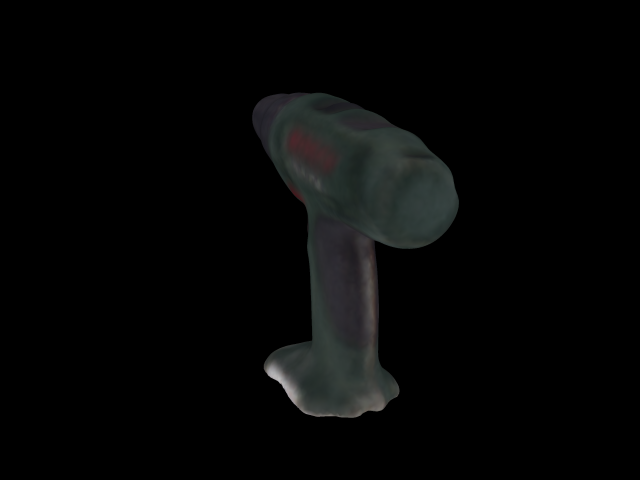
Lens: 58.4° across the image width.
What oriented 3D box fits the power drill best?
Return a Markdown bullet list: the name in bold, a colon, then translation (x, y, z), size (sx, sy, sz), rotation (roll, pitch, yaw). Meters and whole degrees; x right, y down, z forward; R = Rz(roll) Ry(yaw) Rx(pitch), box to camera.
- **power drill**: translation (0.004, 0.001, 0.400), size (0.076, 0.208, 0.228), rotation (-6, 13, -27)
